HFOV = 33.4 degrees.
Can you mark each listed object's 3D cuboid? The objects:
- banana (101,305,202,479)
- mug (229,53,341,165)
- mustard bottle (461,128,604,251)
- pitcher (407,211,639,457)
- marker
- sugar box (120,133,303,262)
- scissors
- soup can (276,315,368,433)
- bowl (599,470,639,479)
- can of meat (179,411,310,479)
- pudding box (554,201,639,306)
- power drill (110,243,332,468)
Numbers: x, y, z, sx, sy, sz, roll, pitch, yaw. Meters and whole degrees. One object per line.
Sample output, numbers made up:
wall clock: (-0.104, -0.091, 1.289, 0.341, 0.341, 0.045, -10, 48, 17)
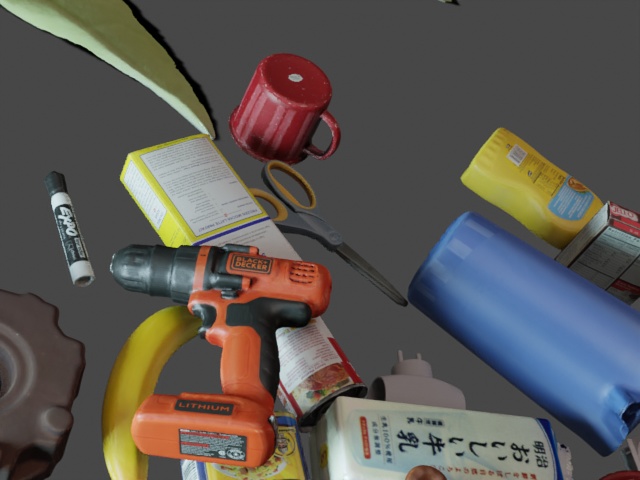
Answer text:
banana: (-0.137, 0.116, 0.863, 0.069, 0.037, 0.197, 26, 46, -1)
mug: (-0.029, -0.129, 1.092, 0.117, 0.082, 0.093, 39, 46, 9)
mustard bottle: (0.253, -0.041, 1.170, 0.191, 0.058, 0.096, 36, 41, 7)
pitcher: (0.210, 0.080, 1.012, 0.243, 0.149, 0.144, 36, 62, 10)
marker: (-0.222, -0.012, 0.942, 0.020, 0.020, 0.121, -5, 55, -29)
sugar box: (-0.100, -0.015, 0.988, 0.093, 0.048, 0.176, -21, 67, -37)
scissors: (-0.007, 0.001, 1.038, 0.096, 0.016, 0.202, -21, 63, -36)
soup can: (-0.014, 0.104, 0.912, 0.068, 0.069, 0.102, -16, 60, -35)
bowl: (0.278, 0.282, 0.912, 0.162, 0.055, 0.162, 13, 48, -16)
can of meat: (-0.058, 0.182, 0.832, 0.102, 0.058, 0.084, 4, 49, -24)
pudding box: (0.309, 0.018, 1.110, 0.090, 0.114, 0.039, 23, 48, -7)
power drill: (-0.090, 0.079, 0.835, 0.184, 0.057, 0.187, 6, 48, 4)
